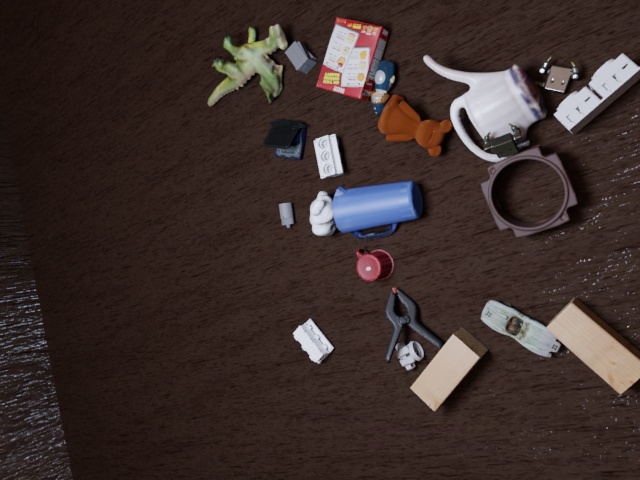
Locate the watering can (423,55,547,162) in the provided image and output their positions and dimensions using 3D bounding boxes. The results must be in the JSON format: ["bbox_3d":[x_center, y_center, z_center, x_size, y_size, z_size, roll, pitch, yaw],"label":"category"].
[{"bbox_3d":[0.428,-0.369,1.318,0.222,0.105,0.346,-29,95,30],"label":"watering can"}]

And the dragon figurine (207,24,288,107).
[{"bbox_3d":[-0.232,-0.560,1.747,0.245,0.124,0.402,44,126,15],"label":"dragon figurine"}]

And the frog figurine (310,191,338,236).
[{"bbox_3d":[0.005,-0.079,1.570,0.123,0.160,0.136,16,101,31],"label":"frog figurine"}]
